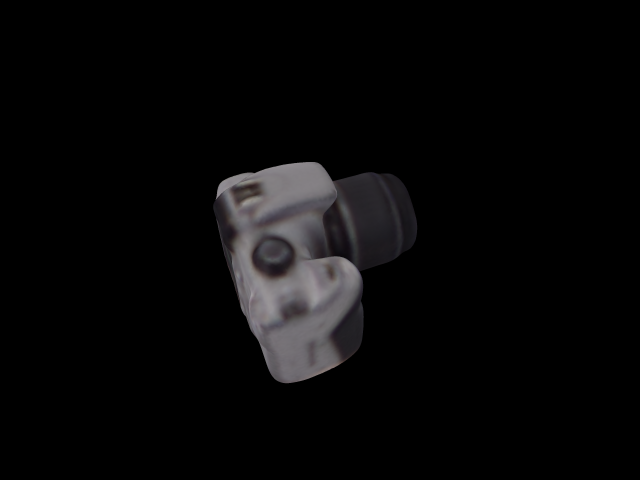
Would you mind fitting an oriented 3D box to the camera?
[{"bbox_3d":[0.004,0.001,0.400,0.137,0.101,0.143,-17,51,-14],"label":"camera"}]
